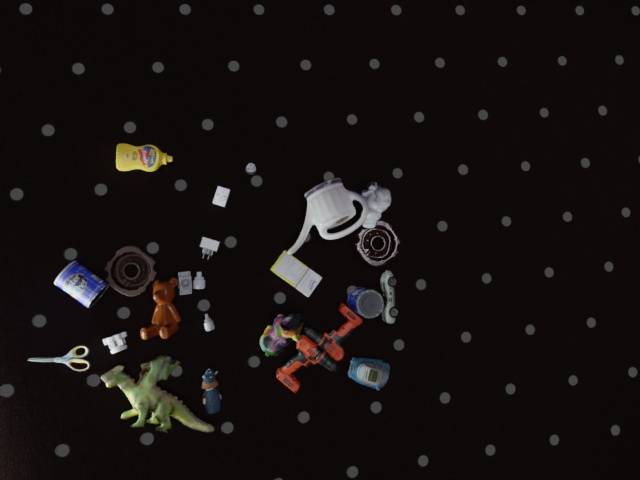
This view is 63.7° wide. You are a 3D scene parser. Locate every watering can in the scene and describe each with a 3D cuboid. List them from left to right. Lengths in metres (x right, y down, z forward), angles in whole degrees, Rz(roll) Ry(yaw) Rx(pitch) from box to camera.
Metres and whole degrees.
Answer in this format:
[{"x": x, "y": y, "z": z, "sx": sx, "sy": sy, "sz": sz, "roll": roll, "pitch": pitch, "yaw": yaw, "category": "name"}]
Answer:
[{"x": 0.006, "y": -0.096, "z": 1.914, "sx": 0.347, "sy": 0.227, "sz": 0.103, "roll": -24, "pitch": -19, "yaw": 3, "category": "watering can"}]

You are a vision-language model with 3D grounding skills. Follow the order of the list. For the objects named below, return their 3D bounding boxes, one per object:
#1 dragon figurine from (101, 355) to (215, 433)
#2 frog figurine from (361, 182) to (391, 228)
[{"x": -0.554, "y": 0.528, "z": 1.798, "sx": 0.409, "sy": 0.245, "sz": 0.121, "roll": 11, "pitch": -14, "yaw": -14, "category": "dragon figurine"}, {"x": 0.213, "y": -0.122, "z": 1.952, "sx": 0.122, "sy": 0.162, "sz": 0.135, "roll": 12, "pitch": -27, "yaw": -37, "category": "frog figurine"}]
